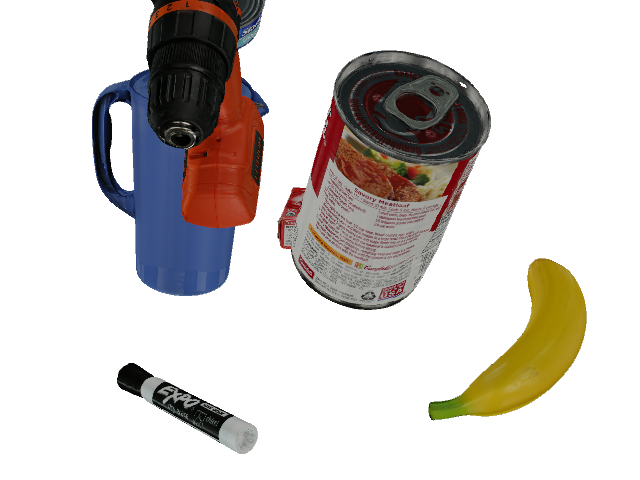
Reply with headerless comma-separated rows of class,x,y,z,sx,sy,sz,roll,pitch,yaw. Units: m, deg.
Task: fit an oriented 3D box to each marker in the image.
marker,-0.087,0.103,0.671,0.121,0.020,0.020,18,12,40

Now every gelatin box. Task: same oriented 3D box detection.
gelatin box,0.015,-0.017,0.862,0.089,0.030,0.073,5,22,6

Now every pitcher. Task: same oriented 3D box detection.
pitcher,-0.159,-0.066,1.189,0.149,0.243,0.144,28,34,35

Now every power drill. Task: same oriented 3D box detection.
power drill,-0.071,-0.091,0.684,0.057,0.184,0.188,2,-35,2

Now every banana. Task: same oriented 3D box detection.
banana,0.143,0.062,0.719,0.070,0.037,0.197,13,33,27

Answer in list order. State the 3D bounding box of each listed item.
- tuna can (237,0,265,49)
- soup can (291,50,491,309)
tuna can,-0.093,-0.208,0.944,0.086,0.086,0.034,0,-31,-12
soup can,0.028,-0.025,0.481,0.068,0.068,0.102,0,-40,-16
